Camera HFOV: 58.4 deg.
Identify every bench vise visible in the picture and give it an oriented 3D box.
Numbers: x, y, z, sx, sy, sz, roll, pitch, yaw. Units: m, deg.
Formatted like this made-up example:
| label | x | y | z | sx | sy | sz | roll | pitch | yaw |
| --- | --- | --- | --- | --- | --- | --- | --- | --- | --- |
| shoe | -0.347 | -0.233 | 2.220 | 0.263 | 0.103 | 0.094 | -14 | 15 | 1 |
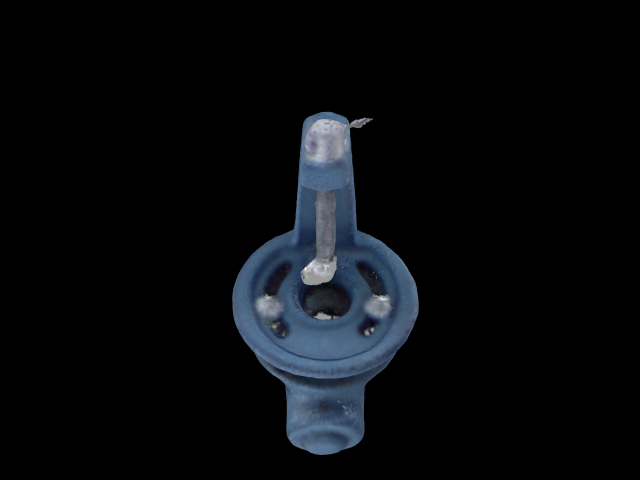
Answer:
| label | x | y | z | sx | sy | sz | roll | pitch | yaw |
| --- | --- | --- | --- | --- | --- | --- | --- | --- | --- |
| bench vise | -0.008 | 0.003 | 0.397 | 0.122 | 0.220 | 0.207 | -10 | 33 | -15 |
